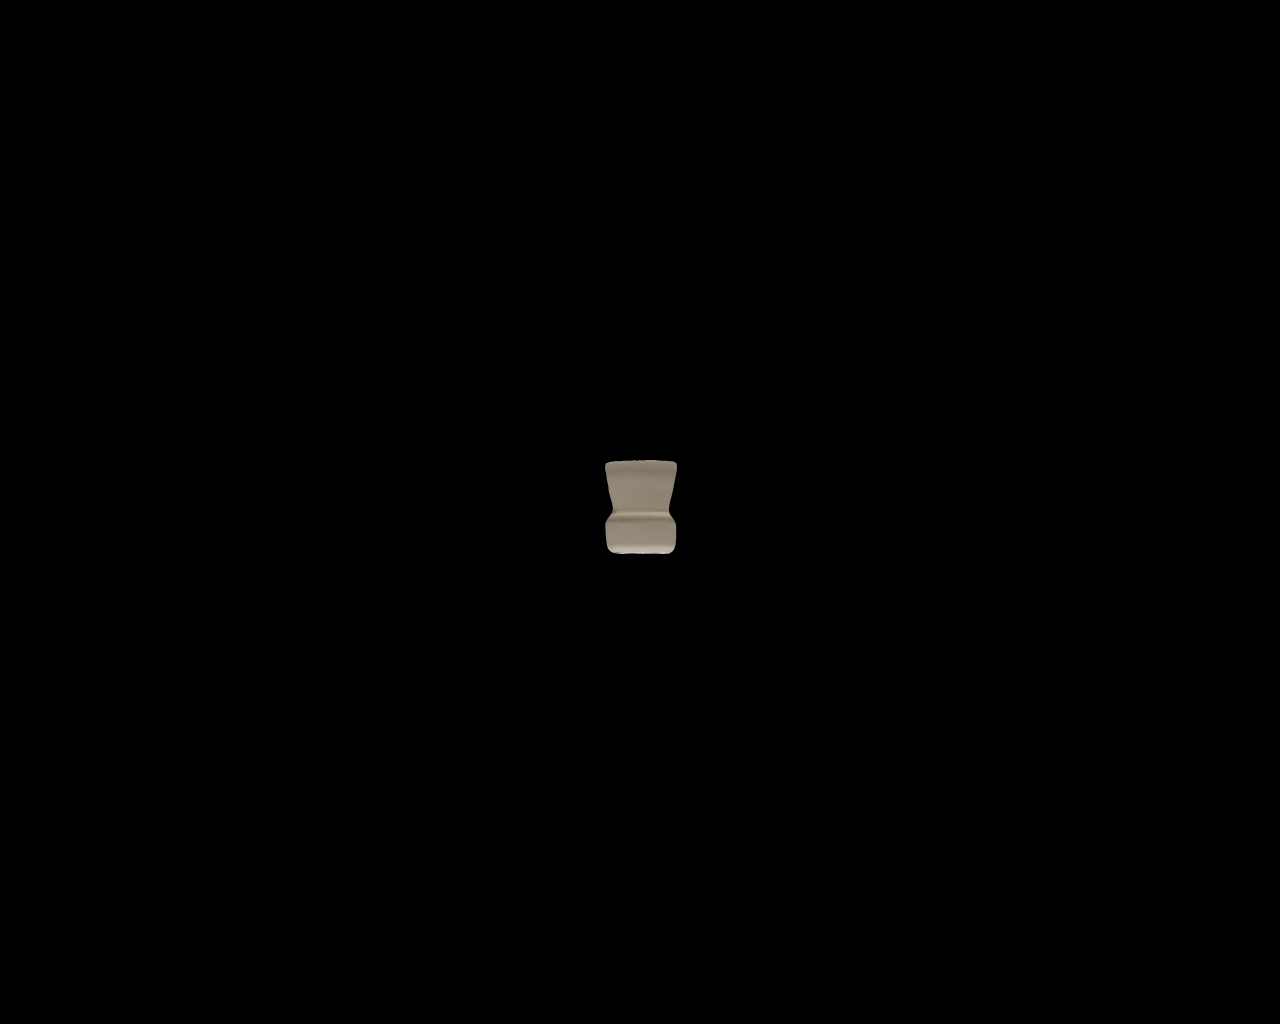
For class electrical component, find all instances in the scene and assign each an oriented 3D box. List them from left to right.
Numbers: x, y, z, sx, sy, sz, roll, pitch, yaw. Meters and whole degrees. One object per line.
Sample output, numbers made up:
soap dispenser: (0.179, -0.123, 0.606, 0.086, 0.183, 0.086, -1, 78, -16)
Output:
electrical component: (0.001, -0.003, 0.650, 0.045, 0.055, 0.045, 0, -2, 0)
